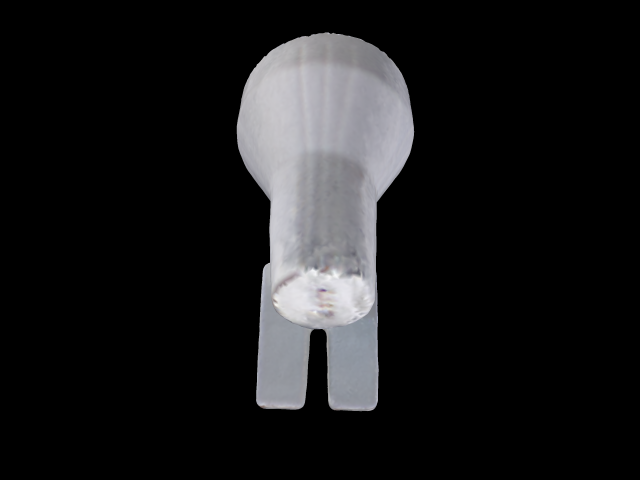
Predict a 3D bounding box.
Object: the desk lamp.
[{"bbox_3d":[0.004,0.001,0.400,0.118,0.213,0.203,0,66,0],"label":"desk lamp"}]
